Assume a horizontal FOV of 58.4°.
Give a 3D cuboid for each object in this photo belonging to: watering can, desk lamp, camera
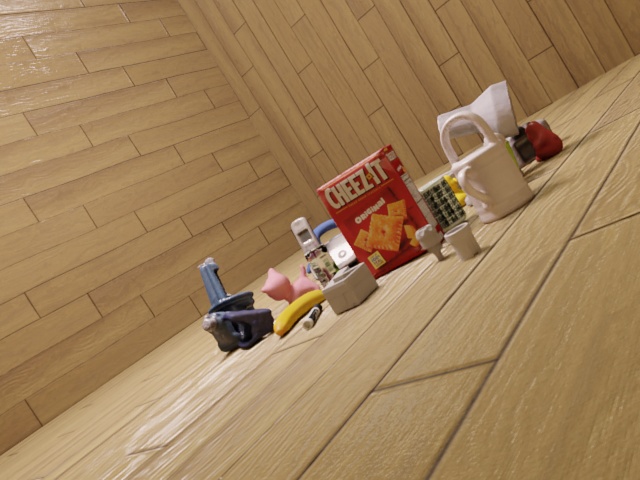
[{"bbox_3d":[0.285,-0.138,1.014,0.100,0.194,0.173,-30,3,24],"label":"watering can"},{"bbox_3d":[0.372,-0.219,1.282,0.203,0.213,0.118,-30,3,24],"label":"desk lamp"},{"bbox_3d":[0.501,-0.244,1.467,0.143,0.101,0.136,-33,3,-13],"label":"camera"}]

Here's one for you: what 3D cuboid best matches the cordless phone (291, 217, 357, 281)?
[{"bbox_3d":[0.014,0.006,1.540,0.147,0.185,0.094,-31,3,11],"label":"cordless phone"}]

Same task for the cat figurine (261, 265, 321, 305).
[{"bbox_3d":[-0.076,0.111,1.378,0.128,0.118,0.067,-33,3,-15],"label":"cat figurine"}]

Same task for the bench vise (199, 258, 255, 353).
[{"bbox_3d":[-0.231,0.146,1.393,0.121,0.220,0.207,-32,3,2],"label":"bench vise"}]

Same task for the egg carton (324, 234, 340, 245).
[{"bbox_3d":[0.076,0.016,1.868,0.150,0.069,0.107,-29,4,45],"label":"egg carton"}]

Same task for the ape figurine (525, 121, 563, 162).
[{"bbox_3d":[0.501,-0.229,1.304,0.076,0.092,0.078,-29,5,47],"label":"ape figurine"}]

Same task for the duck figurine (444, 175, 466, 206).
[{"bbox_3d":[0.315,-0.115,1.394,0.105,0.086,0.077,-35,4,-42],"label":"duck figurine"}]

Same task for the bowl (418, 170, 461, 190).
[{"bbox_3d":[0.334,-0.131,1.591,0.167,0.075,0.167,-32,3,2],"label":"bowl"}]

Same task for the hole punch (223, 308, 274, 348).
[{"bbox_3d":[-0.156,0.181,1.285,0.101,0.091,0.108,-33,3,-21],"label":"hole punch"}]

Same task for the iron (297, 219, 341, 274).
[{"bbox_3d":[0.055,-0.005,1.721,0.259,0.141,0.118,-33,3,-25],"label":"iron"}]
